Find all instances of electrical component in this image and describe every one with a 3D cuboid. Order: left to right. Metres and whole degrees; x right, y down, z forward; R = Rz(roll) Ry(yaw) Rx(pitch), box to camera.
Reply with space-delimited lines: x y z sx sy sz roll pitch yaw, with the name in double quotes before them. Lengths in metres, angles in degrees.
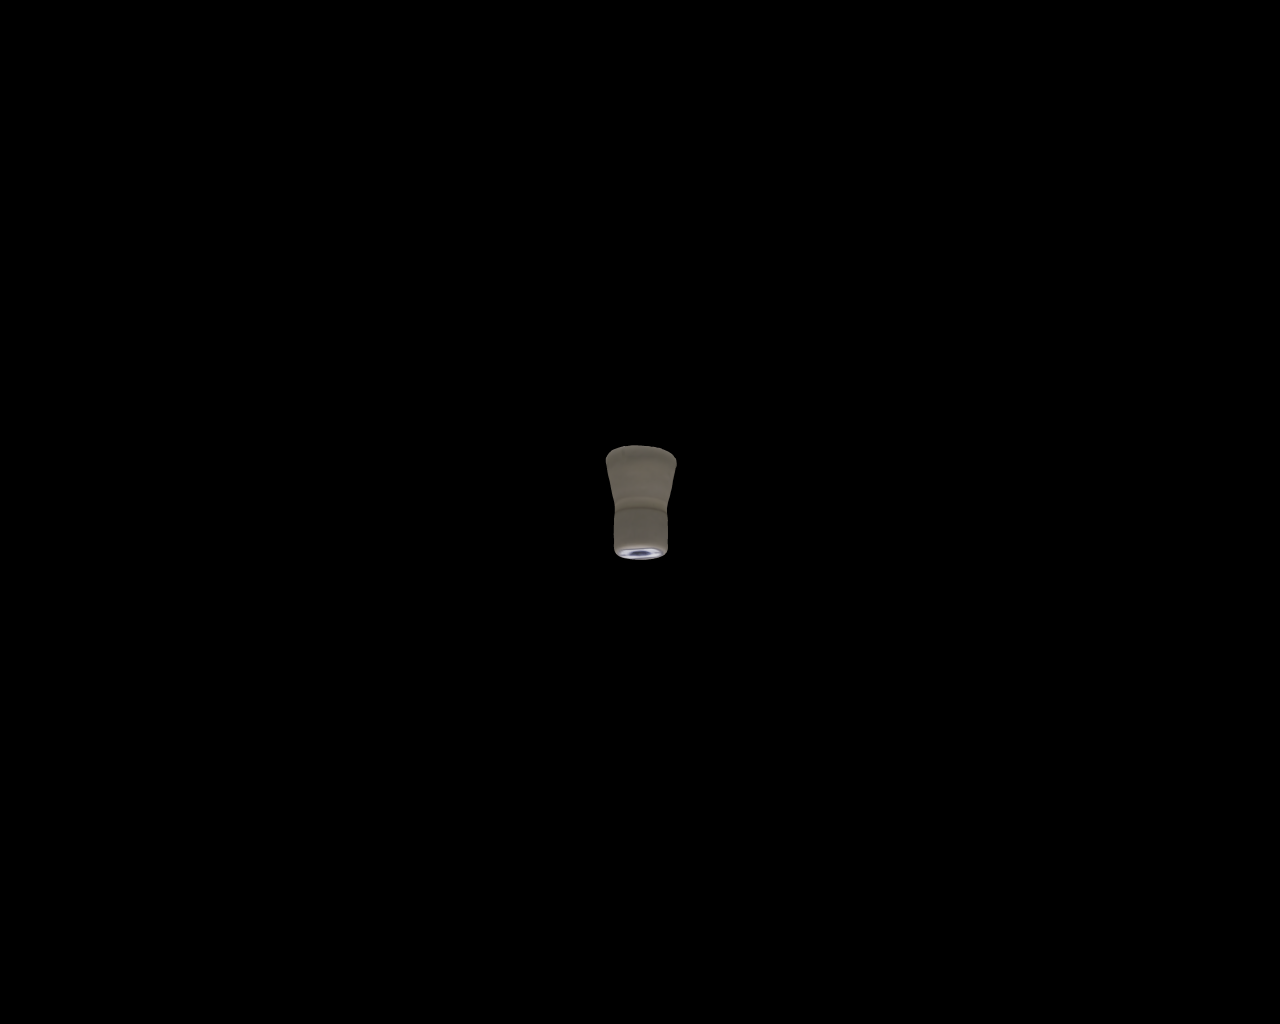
"electrical component" 0.001 -0.003 0.650 0.044 0.065 0.044 0 -19 0
